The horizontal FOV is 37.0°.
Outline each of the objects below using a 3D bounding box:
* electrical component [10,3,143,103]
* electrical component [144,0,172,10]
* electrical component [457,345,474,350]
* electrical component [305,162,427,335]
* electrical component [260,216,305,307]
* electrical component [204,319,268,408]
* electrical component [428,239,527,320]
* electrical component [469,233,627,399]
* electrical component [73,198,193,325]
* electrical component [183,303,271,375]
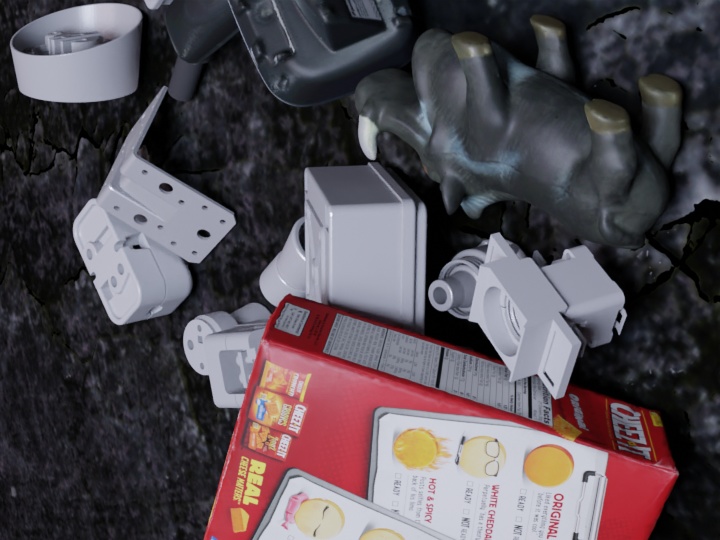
[{"bbox_3d":[-0.216,-0.166,0.825,0.099,0.099,0.064,24,122,39],"label":"electrical component"},{"bbox_3d":[-0.125,-0.242,0.748,0.100,0.048,0.099,-39,72,42],"label":"electrical component"},{"bbox_3d":[0.044,0.076,0.656,0.055,0.048,0.066,5,103,36],"label":"electrical component"},{"bbox_3d":[0.000,0.000,0.636,0.108,0.056,0.108,-120,29,-70],"label":"electrical component"},{"bbox_3d":[-0.040,-0.002,0.725,0.065,0.044,0.044,-45,67,46],"label":"electrical component"},{"bbox_3d":[-0.054,0.058,0.717,0.056,0.089,0.050,-7,94,45],"label":"electrical component"},{"bbox_3d":[0.065,0.009,0.608,0.048,0.062,0.048,12,108,42],"label":"electrical component"},{"bbox_3d":[0.096,0.019,0.549,0.042,0.064,0.081,95,153,-46],"label":"electrical component"},{"bbox_3d":[-0.174,-0.011,0.842,0.054,0.059,0.095,-41,70,42],"label":"electrical component"},{"bbox_3d":[-0.093,0.050,0.779,0.045,0.055,0.045,12,107,43],"label":"electrical component"}]
